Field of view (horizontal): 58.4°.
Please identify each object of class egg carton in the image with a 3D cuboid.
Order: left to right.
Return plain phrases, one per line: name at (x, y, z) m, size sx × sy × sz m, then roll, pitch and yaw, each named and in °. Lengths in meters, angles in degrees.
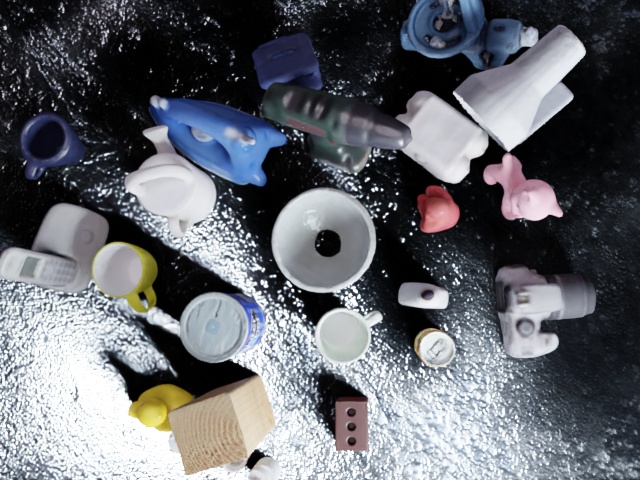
egg carton at (0.192, -0.168, 0.937) m, size 0.150 × 0.069 × 0.107 m, roll 37°, pitch 89°, yaw 8°

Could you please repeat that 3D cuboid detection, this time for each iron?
iron at (-0.194, -0.187, 0.941) m, size 0.258 × 0.141 × 0.119 m, roll 24°, pitch 87°, yaw 8°

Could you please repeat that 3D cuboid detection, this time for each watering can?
watering can at (-0.244, -0.094, 0.909) m, size 0.101 × 0.194 × 0.173 m, roll -34°, pitch 82°, yaw 2°

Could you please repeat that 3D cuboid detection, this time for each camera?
camera at (0.348, 0.105, 0.877) m, size 0.136 × 0.101 × 0.143 m, roll -5°, pitch 83°, yaw 5°

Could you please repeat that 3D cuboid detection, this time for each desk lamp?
desk lamp at (0.299, -0.221, 0.860) m, size 0.203 × 0.213 × 0.118 m, roll -41°, pitch 81°, yaw 0°

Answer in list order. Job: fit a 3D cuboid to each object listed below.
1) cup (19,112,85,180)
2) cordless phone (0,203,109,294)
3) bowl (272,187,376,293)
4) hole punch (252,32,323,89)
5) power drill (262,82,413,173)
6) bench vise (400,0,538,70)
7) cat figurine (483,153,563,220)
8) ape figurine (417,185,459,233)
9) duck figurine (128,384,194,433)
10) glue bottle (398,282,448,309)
cup at (-0.455, -0.151, 0.986) m, size 0.091 × 0.095 × 0.118 m, roll 23°, pitch 87°, yaw 8°
cordless phone at (-0.432, 0.009, 0.922) m, size 0.094 × 0.185 × 0.148 m, roll 16°, pitch 86°, yaw 7°
bowl at (0.009, 0.003, 0.935) m, size 0.167 × 0.075 × 0.167 m, roll -1°, pitch 84°, yaw 6°
hole punch at (-0.059, -0.297, 0.965) m, size 0.108 × 0.091 × 0.101 m, roll -20°, pitch 82°, yaw 3°
power drill at (0.030, -0.169, 0.883) m, size 0.229 × 0.208 × 0.076 m, roll 20°, pitch 86°, yaw 8°
bench vise at (0.230, -0.349, 0.877) m, size 0.207 × 0.220 × 0.121 m, roll -6°, pitch 83°, yaw 5°
cat figurine at (0.316, -0.080, 0.891) m, size 0.067 × 0.118 × 0.128 m, roll -28°, pitch 82°, yaw 2°
ape figurine at (0.187, -0.049, 0.914) m, size 0.076 × 0.092 × 0.078 m, roll 29°, pitch 87°, yaw 8°
duck figurine at (-0.258, 0.278, 0.926) m, size 0.104 × 0.086 × 0.077 m, roll 6°, pitch 85°, yaw 6°
glue bottle at (0.159, 0.084, 0.862) m, size 0.078 × 0.173 × 0.037 m, roll 6°, pitch 85°, yaw 7°
